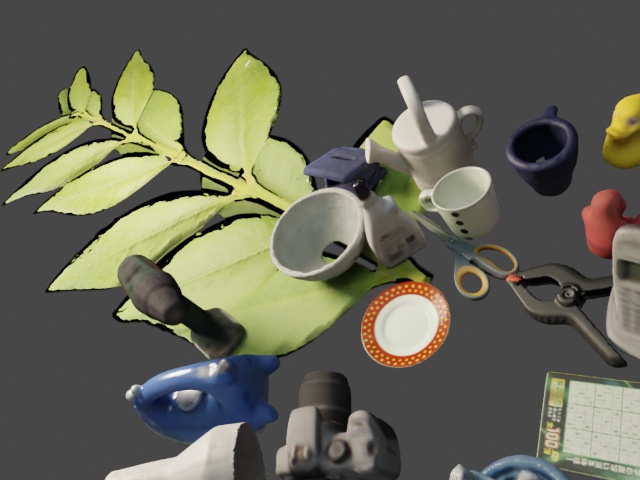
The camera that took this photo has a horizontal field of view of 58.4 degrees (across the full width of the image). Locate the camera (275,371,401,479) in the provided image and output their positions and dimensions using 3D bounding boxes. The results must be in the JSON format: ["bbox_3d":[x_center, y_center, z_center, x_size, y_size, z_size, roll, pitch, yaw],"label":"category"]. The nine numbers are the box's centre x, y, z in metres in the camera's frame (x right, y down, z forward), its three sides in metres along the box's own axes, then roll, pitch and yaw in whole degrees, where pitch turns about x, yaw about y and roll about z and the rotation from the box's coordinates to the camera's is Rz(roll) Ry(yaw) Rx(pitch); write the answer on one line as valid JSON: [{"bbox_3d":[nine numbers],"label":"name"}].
[{"bbox_3d":[0.015,0.230,0.713,0.143,0.101,0.137,-16,50,22],"label":"camera"}]

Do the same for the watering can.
[{"bbox_3d":[0.152,-0.155,0.851,0.173,0.195,0.100,-39,45,1],"label":"watering can"}]

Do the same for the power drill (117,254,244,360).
[{"bbox_3d":[-0.213,0.106,0.878,0.228,0.209,0.076,27,75,43],"label":"power drill"}]

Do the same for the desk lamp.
[{"bbox_3d":[-0.132,0.306,0.671,0.203,0.214,0.118,-22,48,18],"label":"desk lamp"}]

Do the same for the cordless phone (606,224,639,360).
[{"bbox_3d":[0.359,0.059,0.563,0.147,0.186,0.094,14,66,39],"label":"cordless phone"}]

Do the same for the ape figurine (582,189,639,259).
[{"bbox_3d":[0.353,-0.026,0.696,0.076,0.092,0.077,-45,45,-5],"label":"ape figurine"}]

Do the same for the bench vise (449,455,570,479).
[{"bbox_3d":[0.206,0.247,0.494,0.206,0.220,0.121,-4,56,31],"label":"bench vise"}]

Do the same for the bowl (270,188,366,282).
[{"bbox_3d":[0.008,0.003,0.908,0.167,0.075,0.167,-17,50,21],"label":"bowl"}]

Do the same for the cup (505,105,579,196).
[{"bbox_3d":[0.313,-0.116,0.787,0.091,0.095,0.118,4,60,35],"label":"cup"}]

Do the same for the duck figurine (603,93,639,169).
[{"bbox_3d":[0.418,-0.157,0.757,0.104,0.086,0.077,-42,45,-2],"label":"duck figurine"}]

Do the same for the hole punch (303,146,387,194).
[{"bbox_3d":[0.041,-0.119,0.968,0.108,0.091,0.101,16,67,40],"label":"hole punch"}]

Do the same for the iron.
[{"bbox_3d":[-0.189,0.223,0.821,0.257,0.142,0.118,-18,49,21],"label":"iron"}]

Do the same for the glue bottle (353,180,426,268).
[{"bbox_3d":[0.089,-0.029,0.811,0.078,0.174,0.037,-31,46,9],"label":"glue bottle"}]
